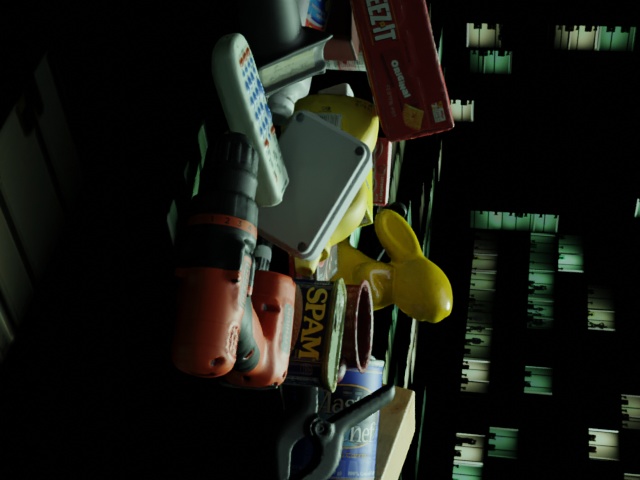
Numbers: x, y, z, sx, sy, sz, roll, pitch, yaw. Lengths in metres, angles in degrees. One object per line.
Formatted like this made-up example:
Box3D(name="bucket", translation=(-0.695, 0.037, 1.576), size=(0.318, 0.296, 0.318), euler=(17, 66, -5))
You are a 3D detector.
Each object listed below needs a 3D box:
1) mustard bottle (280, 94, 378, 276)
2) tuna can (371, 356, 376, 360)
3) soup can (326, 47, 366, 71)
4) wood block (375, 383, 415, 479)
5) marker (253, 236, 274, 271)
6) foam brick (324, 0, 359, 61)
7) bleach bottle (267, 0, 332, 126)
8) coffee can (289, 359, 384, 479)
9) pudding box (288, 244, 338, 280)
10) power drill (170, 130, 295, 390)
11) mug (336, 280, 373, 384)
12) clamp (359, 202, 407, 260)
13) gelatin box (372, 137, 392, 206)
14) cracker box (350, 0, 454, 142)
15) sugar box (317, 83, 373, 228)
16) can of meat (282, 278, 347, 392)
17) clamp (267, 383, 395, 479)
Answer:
Box3D(name="mustard bottle", translation=(-0.001, -0.052, 1.029), size=(0.058, 0.096, 0.191), euler=(79, 17, -57))
Box3D(name="tuna can", translation=(0.026, 0.161, 1.287), size=(0.086, 0.086, 0.033), euler=(80, 19, -53))
Box3D(name="soup can", translation=(0.052, -0.232, 1.248), size=(0.068, 0.102, 0.068), euler=(4, 90, -79))
Box3D(name="wood block", translation=(0.050, 0.287, 1.358), size=(0.205, 0.090, 0.091), euler=(-63, 156, -43))
Box3D(name="marker", translation=(-0.057, 0.035, 0.965), size=(0.020, 0.020, 0.121), euler=(79, 17, -54))
Box3D(name="foam brick", translation=(0.014, -0.237, 1.179), size=(0.078, 0.051, 0.053), euler=(54, 39, -74))
Box3D(name="bleach bottle", translation=(-0.020, -0.220, 0.969), size=(0.102, 0.068, 0.251), euler=(61, 36, -69))
Box3D(name="coffee can", translation=(0.015, 0.200, 1.186), size=(0.102, 0.103, 0.140), euler=(37, 58, -78))
Box3D(name="pudding box", translation=(-0.008, 0.002, 1.171), size=(0.113, 0.039, 0.090), euler=(-44, 135, -76))
Box3D(name="power drill", translation=(-0.064, 0.031, 0.830), size=(0.187, 0.057, 0.184), euler=(63, 33, -67))
Box3D(name="mug", translation=(0.003, 0.094, 1.054), size=(0.093, 0.081, 0.117), euler=(75, 21, -50))
Box3D(name="clamp", translation=(0.055, 0.040, 1.464), size=(0.164, 0.036, 0.210), euler=(-54, 175, -13))
Box3D(name="gelatin box", translation=(0.054, -0.090, 1.388), size=(0.030, 0.073, 0.089), euler=(23, 71, -79))
Box3D(name="cracker box", translation=(0.072, -0.205, 1.051), size=(0.213, 0.072, 0.164), euler=(-88, 162, -69))
Box3D(name="sugar box", translation=(0.027, -0.096, 1.197), size=(0.176, 0.048, 0.093), euler=(-83, 154, -54))
Box3D(name="can of meat", translation=(-0.024, 0.084, 0.980), size=(0.057, 0.084, 0.102), euler=(71, 25, -64))
Box3D(name="clamp", translation=(-0.010, 0.185, 1.105), size=(0.171, 0.120, 0.039), euler=(-52, -176, -21))
